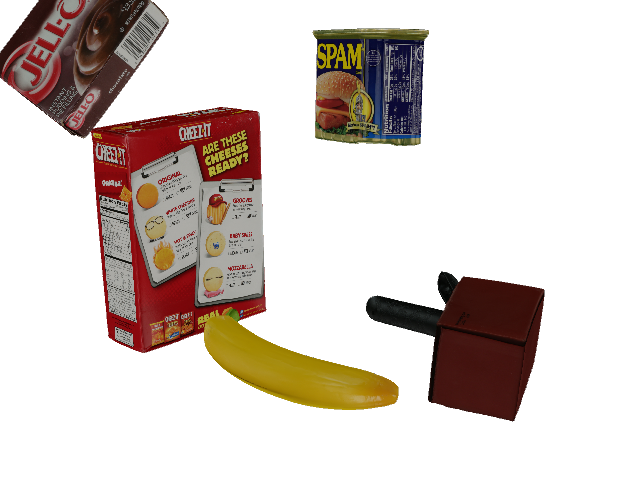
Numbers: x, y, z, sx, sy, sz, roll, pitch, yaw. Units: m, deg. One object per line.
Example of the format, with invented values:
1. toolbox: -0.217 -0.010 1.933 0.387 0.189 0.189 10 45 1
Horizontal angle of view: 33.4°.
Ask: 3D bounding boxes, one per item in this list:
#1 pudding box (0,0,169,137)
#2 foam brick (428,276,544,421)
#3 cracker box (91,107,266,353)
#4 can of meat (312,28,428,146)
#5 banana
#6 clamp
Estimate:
1. pudding box: -0.180 -0.146 0.797 0.090 0.113 0.039 36 -3 26
2. foam brick: 0.099 0.061 0.632 0.053 0.051 0.078 10 23 17
3. cracker box: -0.137 -0.015 1.058 0.072 0.214 0.163 13 21 43
4. can of meat: 0.035 -0.117 0.807 0.057 0.084 0.102 -4 11 -28
5. banana: -0.032 0.093 0.833 0.069 0.037 0.198 -28 36 -36
6. clamp: 0.143 0.078 1.046 0.172 0.039 0.120 26 38 31
